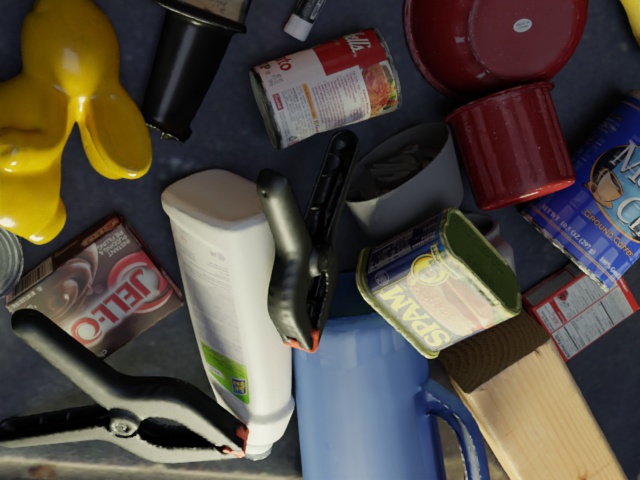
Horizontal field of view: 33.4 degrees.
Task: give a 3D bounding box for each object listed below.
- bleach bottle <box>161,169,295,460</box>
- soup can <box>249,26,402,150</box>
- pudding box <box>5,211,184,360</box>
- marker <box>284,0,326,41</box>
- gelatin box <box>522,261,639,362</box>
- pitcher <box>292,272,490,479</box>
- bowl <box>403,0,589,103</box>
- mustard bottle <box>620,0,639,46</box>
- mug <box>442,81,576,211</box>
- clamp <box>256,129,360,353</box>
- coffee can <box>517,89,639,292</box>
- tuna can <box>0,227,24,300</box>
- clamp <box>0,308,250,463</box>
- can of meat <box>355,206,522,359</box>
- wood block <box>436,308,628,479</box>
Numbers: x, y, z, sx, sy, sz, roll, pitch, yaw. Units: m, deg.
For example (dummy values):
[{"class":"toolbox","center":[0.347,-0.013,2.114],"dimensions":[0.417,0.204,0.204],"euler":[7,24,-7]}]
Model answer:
[{"class":"bleach bottle","center":[-0.068,0.073,0.877],"dimensions":[0.068,0.103,0.251],"euler":[-27,128,-34]},{"class":"soup can","center":[0.004,-0.116,0.822],"dimensions":[0.102,0.068,0.068],"euler":[-20,116,-6]},{"class":"pudding box","center":[-0.180,0.045,0.856],"dimensions":[0.113,0.039,0.090],"euler":[-34,118,2]},{"class":"marker","center":[0.009,-0.209,0.810],"dimensions":[0.020,0.020,0.121],"euler":[24,105,-23]},{"class":"gelatin box","center":[0.238,0.058,0.981],"dimensions":[0.089,0.030,0.073],"euler":[-36,118,2]},{"class":"pitcher","center":[0.051,0.156,0.914],"dimensions":[0.149,0.145,0.243],"euler":[-13,112,-13]},{"class":"bowl","center":[0.150,-0.177,0.842],"dimensions":[0.162,0.055,0.162],"euler":[-5,114,-12]},{"class":"mustard bottle","center":[0.260,-0.234,0.845],"dimensions":[0.096,0.058,0.191],"euler":[-43,116,4]},{"class":"mug","center":[0.158,-0.073,0.862],"dimensions":[0.093,0.117,0.081],"euler":[-18,85,22]},{"class":"clamp","center":[-0.005,0.001,0.805],"dimensions":[0.120,0.039,0.171],"euler":[-36,138,-42]},{"class":"coffee can","center":[0.252,-0.041,0.901],"dimensions":[0.102,0.103,0.140],"euler":[38,99,-26]},{"class":"tuna can","center":[-0.272,0.009,0.820],"dimensions":[0.086,0.034,0.086],"euler":[-6,114,-13]},{"class":"clamp","center":[-0.158,0.129,0.848],"dimensions":[0.210,0.036,0.165],"euler":[12,134,-2]},{"class":"can of meat","center":[0.092,0.032,0.814],"dimensions":[0.084,0.057,0.102],"euler":[-30,118,32]},{"class":"wood block","center":[0.197,0.168,0.984],"dimensions":[0.091,0.090,0.206],"euler":[-33,117,-1]}]
